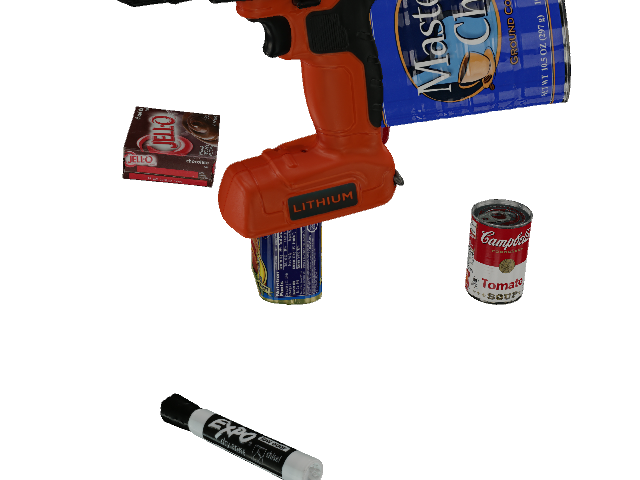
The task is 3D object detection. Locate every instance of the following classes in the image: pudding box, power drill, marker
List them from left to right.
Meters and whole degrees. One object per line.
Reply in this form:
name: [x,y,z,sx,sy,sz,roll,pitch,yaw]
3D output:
pudding box: [-0.149,-0.096,1.079,0.090,0.039,0.113,6,26,-6]
marker: [-0.050,0.116,0.626,0.121,0.020,0.020,17,10,37]
power drill: [-0.023,-0.095,0.576,0.184,0.188,0.057,-13,38,-17]

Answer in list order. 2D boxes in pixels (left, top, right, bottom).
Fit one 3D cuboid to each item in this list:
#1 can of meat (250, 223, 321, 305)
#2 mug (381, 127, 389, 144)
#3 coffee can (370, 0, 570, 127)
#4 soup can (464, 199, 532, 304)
can of meat: [-0.029,-0.004,0.882,0.057,0.084,0.102,-4,21,-8]
mug: [0.052,-0.165,1.313,0.093,0.081,0.117,17,26,28]
coffee can: [0.096,-0.138,0.748,0.140,0.103,0.102,-7,-1,6]
soup can: [0.201,0.013,1.211,0.068,0.102,0.068,1,28,-1]
